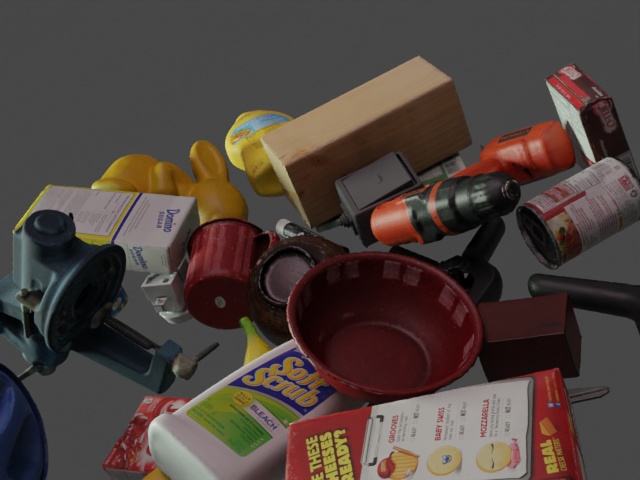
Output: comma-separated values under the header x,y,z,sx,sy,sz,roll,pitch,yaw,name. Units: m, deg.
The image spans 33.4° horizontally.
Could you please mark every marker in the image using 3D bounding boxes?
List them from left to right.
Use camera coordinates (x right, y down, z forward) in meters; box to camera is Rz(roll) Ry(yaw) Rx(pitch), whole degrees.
x,y,z,sx,sy,sz,roll,pitch,yaw,name
-0.008,0.001,1.158,0.020,0.020,0.121,-37,35,-21,marker

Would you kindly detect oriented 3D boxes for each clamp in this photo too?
x,y,z,sx,sy,sz,roll,pitch,yaw,name
0.137,0.029,1.008,0.120,0.039,0.171,-28,29,3,clamp
0.280,0.052,0.881,0.164,0.036,0.210,-23,33,-4,clamp

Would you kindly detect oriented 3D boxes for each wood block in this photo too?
x,y,z,sx,sy,sz,roll,pitch,yaw,name
0.052,-0.111,1.190,0.206,0.090,0.091,-28,34,-7,wood block

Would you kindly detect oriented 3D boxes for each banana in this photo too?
x,y,z,sx,sy,sz,roll,pitch,yaw,name
-0.085,0.160,0.938,0.069,0.037,0.197,26,54,6,banana

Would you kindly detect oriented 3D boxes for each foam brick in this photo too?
x,y,z,sx,sy,sz,roll,pitch,yaw,name
0.174,0.083,0.891,0.078,0.051,0.053,-8,36,23,foam brick

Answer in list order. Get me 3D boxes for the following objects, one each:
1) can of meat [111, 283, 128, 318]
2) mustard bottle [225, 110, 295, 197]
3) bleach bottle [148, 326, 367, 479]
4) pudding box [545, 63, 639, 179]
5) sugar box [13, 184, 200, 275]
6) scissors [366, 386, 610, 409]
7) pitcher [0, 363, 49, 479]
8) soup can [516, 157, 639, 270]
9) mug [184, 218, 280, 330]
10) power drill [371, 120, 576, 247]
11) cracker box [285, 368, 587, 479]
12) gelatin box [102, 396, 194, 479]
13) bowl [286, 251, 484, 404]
x,y,z,sx,sy,sz,roll,pitch,yaw,name
-0.277,0.048,1.200,0.102,0.084,0.057,-4,36,28,can of meat
-0.066,-0.119,1.336,0.096,0.058,0.192,-26,32,-9,mustard bottle
-0.020,0.127,0.912,0.103,0.068,0.250,34,51,26,bleach bottle
0.269,-0.107,1.053,0.039,0.113,0.090,-25,32,4,pudding box
-0.226,-0.012,1.145,0.176,0.048,0.093,8,39,11,sugar box
0.124,0.152,0.855,0.202,0.016,0.096,-3,38,30,scissors
-0.384,0.212,0.998,0.243,0.149,0.145,-22,44,11,pitcher
0.243,-0.026,0.992,0.102,0.068,0.069,-29,32,-9,soup can
-0.086,0.032,1.091,0.117,0.093,0.081,-30,33,25,mug
0.162,-0.056,1.028,0.187,0.057,0.185,-28,8,-36,power drill
0.084,0.192,0.762,0.214,0.072,0.164,-15,38,14,cracker box
-0.143,0.182,0.967,0.073,0.030,0.089,-1,39,30,gelatin box
0.051,0.082,0.882,0.162,0.055,0.162,4,42,-3,bowl
